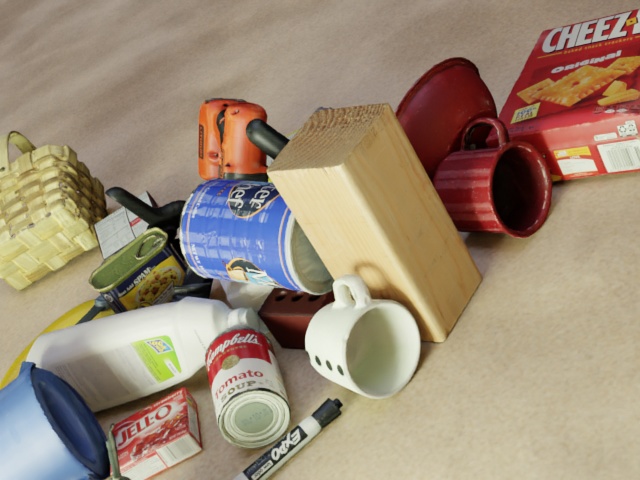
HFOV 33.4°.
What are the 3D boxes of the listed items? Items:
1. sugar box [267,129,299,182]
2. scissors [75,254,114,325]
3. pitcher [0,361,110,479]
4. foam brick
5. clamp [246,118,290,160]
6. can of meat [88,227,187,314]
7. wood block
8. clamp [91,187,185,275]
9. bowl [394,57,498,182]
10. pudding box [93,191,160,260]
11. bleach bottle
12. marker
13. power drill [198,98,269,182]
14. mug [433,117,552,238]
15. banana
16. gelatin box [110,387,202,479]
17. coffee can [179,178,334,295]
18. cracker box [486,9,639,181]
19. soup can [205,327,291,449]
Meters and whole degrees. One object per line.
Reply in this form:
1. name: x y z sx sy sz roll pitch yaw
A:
1. sugar box: -0.053 -0.083 1.328 0.176 0.048 0.093 -28 30 13
2. scissors: -0.265 0.065 1.270 0.096 0.016 0.201 20 40 36
3. pitcher: -0.326 0.245 1.025 0.243 0.145 0.149 -35 17 1
4. foam brick: -0.010 0.072 1.049 0.078 0.051 0.053 -3 40 40
5. clamp: 0.033 -0.053 1.117 0.164 0.210 0.036 -14 -30 -48
6. can of meat: -0.198 0.051 1.223 0.102 0.084 0.058 -40 30 -14
7. wood block: 0.053 -0.012 0.961 0.091 0.206 0.090 0 42 43
8. clamp: -0.197 0.001 1.275 0.039 0.171 0.120 41 114 41
9. bowl: 0.135 -0.104 1.101 0.055 0.162 0.162 34 67 32
10. pudding box: -0.246 -0.008 1.399 0.090 0.039 0.113 -34 30 0
11. bleach bottle: -0.173 0.116 1.090 0.251 0.102 0.068 -16 35 23
12. marker: -0.028 0.181 0.936 0.121 0.020 0.020 -39 30 -13
13. power drill: -0.099 -0.078 1.216 0.057 0.184 0.188 1 18 -16
14. mug: 0.162 -0.060 1.031 0.093 0.117 0.082 -14 9 -39
15. banana: -0.311 0.126 1.263 0.197 0.037 0.070 -39 29 -12
16. gelatin box: -0.160 0.191 1.032 0.089 0.030 0.073 -28 30 6
17. coffee can: -0.051 -0.006 1.031 0.141 0.102 0.102 6 46 37
18. cracker box: 0.282 -0.152 1.091 0.164 0.072 0.213 -6 38 36
19. soup can: -0.068 0.137 0.991 0.068 0.068 0.102 -29 31 4
